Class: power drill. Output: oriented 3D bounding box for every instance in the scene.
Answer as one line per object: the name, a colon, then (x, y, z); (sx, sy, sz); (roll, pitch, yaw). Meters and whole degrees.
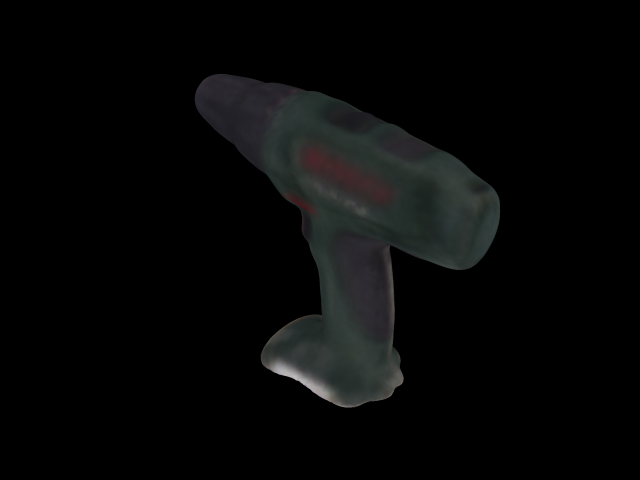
power drill: (0.004, 0.001, 0.400); (0.228, 0.208, 0.076); (18, 32, 32)
